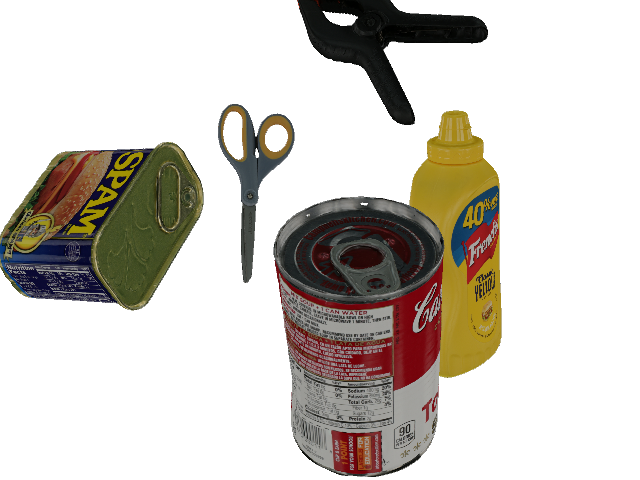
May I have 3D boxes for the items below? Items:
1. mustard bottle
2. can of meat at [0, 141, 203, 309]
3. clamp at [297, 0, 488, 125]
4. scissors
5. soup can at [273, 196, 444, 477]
[{"bbox_3d":[0.101,-0.002,0.797,0.058,0.192,0.096,11,24,35],"label":"mustard bottle"},{"bbox_3d":[-0.131,-0.010,0.634,0.084,0.102,0.057,1,-43,31],"label":"can of meat"},{"bbox_3d":[0.056,-0.183,0.925,0.120,0.172,0.039,-39,-24,-20],"label":"clamp"},{"bbox_3d":[-0.063,-0.059,1.199,0.096,0.202,0.016,-12,-8,-13],"label":"scissors"},{"bbox_3d":[0.017,0.042,0.452,0.068,0.102,0.068,-2,36,1],"label":"soup can"}]
